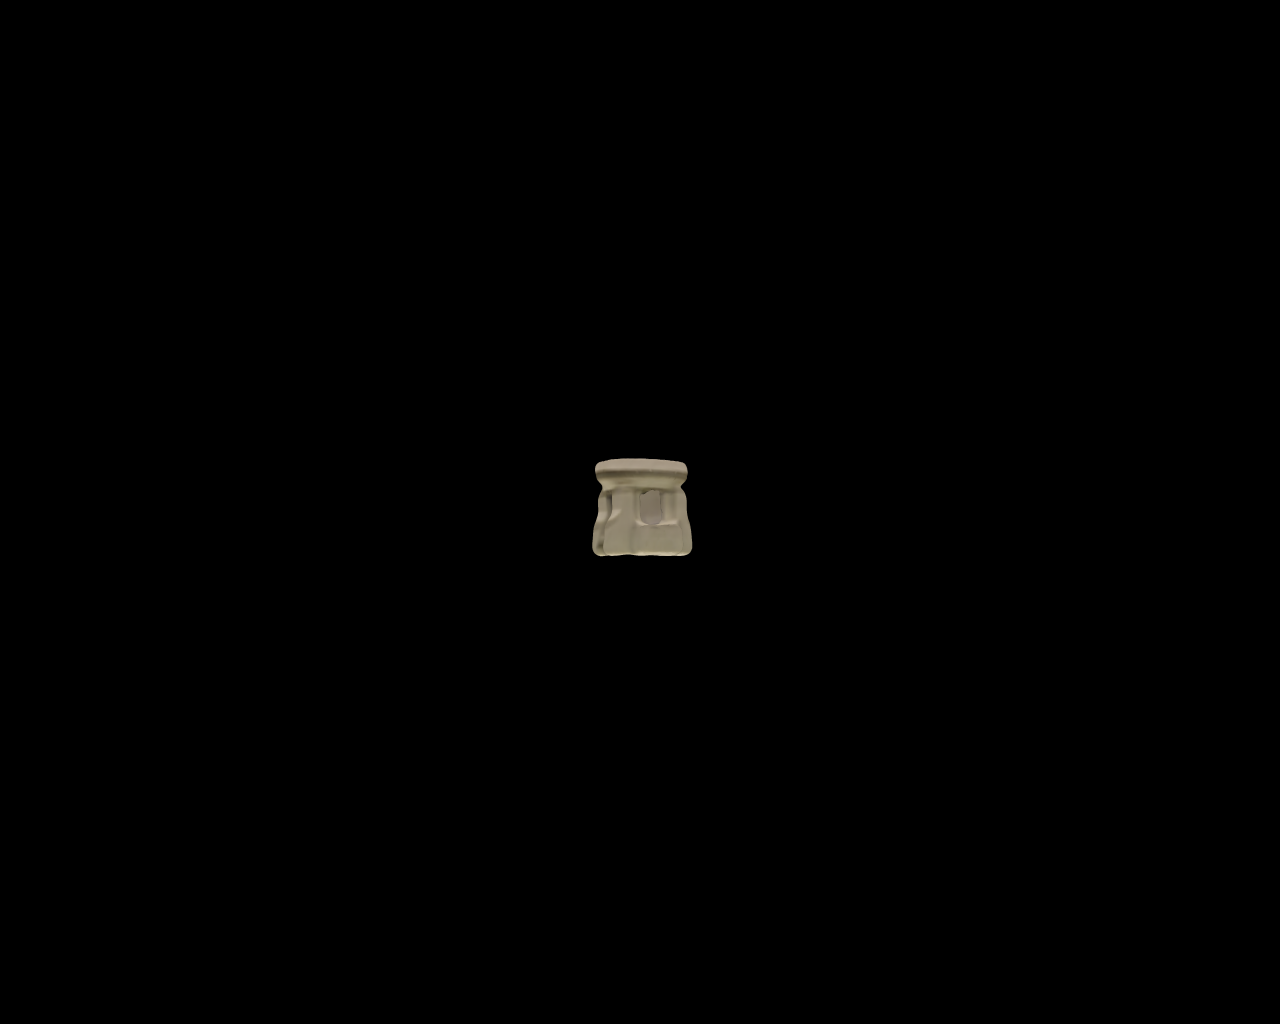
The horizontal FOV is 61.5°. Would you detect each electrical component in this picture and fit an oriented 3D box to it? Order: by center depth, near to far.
[{"bbox_3d":[0.001,-0.003,0.650,0.058,0.057,0.078,1,-2,-19],"label":"electrical component"}]
